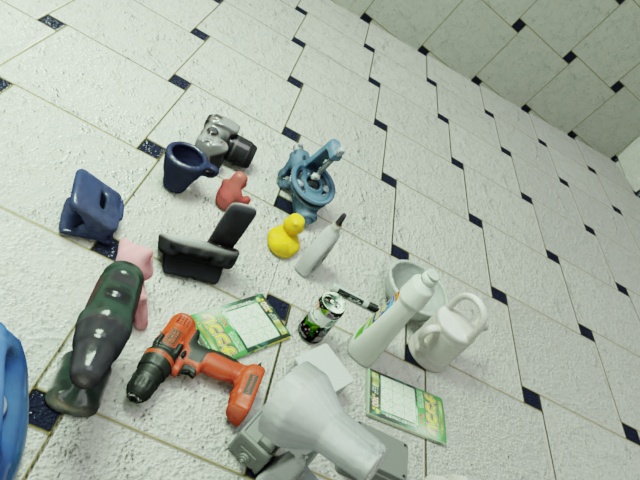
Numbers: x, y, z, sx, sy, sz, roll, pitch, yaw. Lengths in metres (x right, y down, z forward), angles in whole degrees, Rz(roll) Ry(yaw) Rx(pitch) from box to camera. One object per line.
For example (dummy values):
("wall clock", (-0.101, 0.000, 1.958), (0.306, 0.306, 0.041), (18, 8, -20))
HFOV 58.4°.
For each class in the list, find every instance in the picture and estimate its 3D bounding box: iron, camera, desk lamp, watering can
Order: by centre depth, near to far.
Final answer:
("iron", (-0.399, 0.206, 0.679), (0.119, 0.141, 0.257), (5, 45, -36))
("desk lamp", (-0.009, 0.307, 0.825), (0.203, 0.213, 0.118), (45, 36, 13))
("watering can", (0.287, 0.187, 1.223), (0.100, 0.194, 0.173), (48, 37, 16))
("camera", (-0.219, -0.223, 1.352), (0.137, 0.100, 0.143), (25, 37, -15))

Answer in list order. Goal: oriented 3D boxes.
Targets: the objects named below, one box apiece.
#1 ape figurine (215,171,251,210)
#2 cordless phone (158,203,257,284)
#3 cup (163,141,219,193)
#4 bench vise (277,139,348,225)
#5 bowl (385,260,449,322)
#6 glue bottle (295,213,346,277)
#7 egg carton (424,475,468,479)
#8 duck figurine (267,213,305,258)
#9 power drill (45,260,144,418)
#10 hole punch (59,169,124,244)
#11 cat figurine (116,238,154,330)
("ape figurine", (-0.187, -0.112, 1.259), (0.076, 0.092, 0.077), (-16, 60, -48))
("cordless phone", (-0.207, -0.015, 1.052), (0.148, 0.185, 0.094), (11, 42, -30))
("cup", (-0.281, -0.142, 1.213), (0.118, 0.095, 0.091), (21, 38, -20))
("bench vise", (-0.026, -0.174, 1.353), (0.122, 0.219, 0.207), (-8, 54, -44))
("bowl", (0.212, 0.130, 1.329), (0.168, 0.074, 0.167), (22, 38, -18))
("glue bottle", (0.011, 0.004, 1.221), (0.037, 0.173, 0.078), (43, 36, 10))
("egg carton", (0.227, 0.470, 0.958), (0.107, 0.069, 0.150), (13, 41, -29))
("duck figurine", (-0.066, -0.018, 1.257), (0.077, 0.086, 0.104), (30, 36, -8))
("power drill", (-0.301, 0.146, 0.770), (0.076, 0.208, 0.229), (22, 38, -18))
("hole punch", (-0.401, -0.062, 1.025), (0.101, 0.091, 0.108), (15, 40, -27))
("cat figurine", (-0.303, 0.064, 0.940), (0.067, 0.117, 0.127), (7, 44, -34))
